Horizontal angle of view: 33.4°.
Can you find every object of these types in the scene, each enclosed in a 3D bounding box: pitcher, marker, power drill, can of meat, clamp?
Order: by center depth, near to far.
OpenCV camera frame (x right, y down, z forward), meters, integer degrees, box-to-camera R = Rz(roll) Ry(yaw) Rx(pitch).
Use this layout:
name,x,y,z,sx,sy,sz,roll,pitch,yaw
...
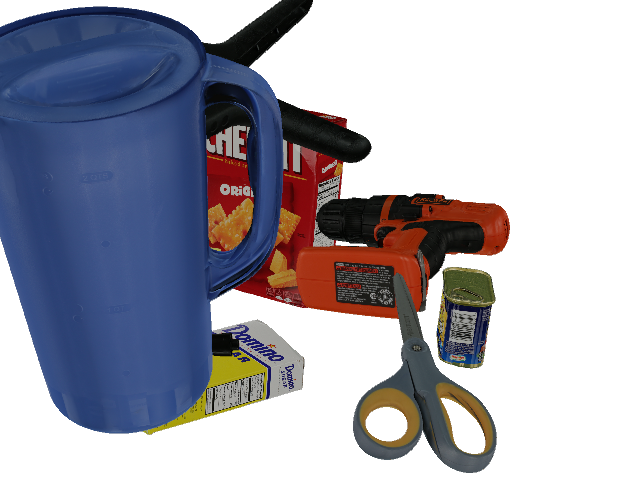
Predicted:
name,x,y,z,sx,sy,sz,roll,pitch,yaw
pitcher,-0.114,-0.004,0.631,0.149,0.243,0.144,29,46,34
clamp,-0.070,-0.110,0.805,0.209,0.165,0.036,-15,-28,-22
marker,-0.124,0.082,0.830,0.121,0.020,0.020,-1,0,1
power drill,0.052,0.004,0.917,0.185,0.057,0.187,2,20,26
can of meat,0.166,0.089,1.234,0.057,0.084,0.102,6,20,2

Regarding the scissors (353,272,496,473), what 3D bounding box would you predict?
name,x,y,z,sx,sy,sz,roll,pitch,yaw
scissors,0.048,0.082,0.708,0.096,0.016,0.202,-6,33,-19

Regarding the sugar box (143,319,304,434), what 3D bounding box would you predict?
name,x,y,z,sx,sy,sz,roll,pitch,yaw
sugar box,-0.114,0.132,1.067,0.175,0.048,0.093,-15,32,-31

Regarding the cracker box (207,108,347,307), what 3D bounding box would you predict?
name,x,y,z,sx,sy,sz,roll,pitch,yaw
cracker box,-0.065,-0.045,1.215,0.164,0.214,0.072,15,22,26
